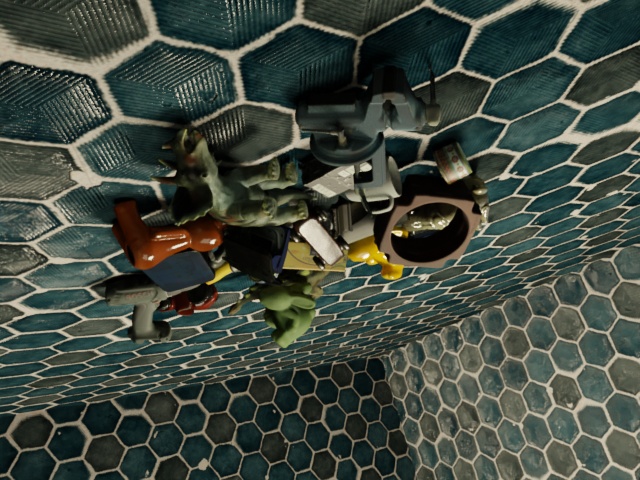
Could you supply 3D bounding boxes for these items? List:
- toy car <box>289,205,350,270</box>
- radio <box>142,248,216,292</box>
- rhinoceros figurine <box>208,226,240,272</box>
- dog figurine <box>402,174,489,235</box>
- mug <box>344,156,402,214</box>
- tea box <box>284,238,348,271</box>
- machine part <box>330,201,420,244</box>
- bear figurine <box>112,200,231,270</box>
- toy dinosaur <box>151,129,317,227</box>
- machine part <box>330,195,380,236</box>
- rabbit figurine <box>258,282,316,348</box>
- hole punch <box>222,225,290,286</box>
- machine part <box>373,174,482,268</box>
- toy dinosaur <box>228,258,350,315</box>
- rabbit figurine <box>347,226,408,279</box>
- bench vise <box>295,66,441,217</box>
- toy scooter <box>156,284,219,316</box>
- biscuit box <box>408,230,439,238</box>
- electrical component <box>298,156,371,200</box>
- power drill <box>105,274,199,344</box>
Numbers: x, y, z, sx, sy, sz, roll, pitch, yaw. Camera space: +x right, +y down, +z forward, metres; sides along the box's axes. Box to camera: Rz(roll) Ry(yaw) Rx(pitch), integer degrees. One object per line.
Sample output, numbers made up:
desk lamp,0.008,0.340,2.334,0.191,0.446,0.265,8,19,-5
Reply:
toy car,-0.002,-0.004,1.175,0.089,0.053,0.202,-42,144,0
radio,-0.317,0.042,1.195,0.131,0.073,0.229,-15,161,-5
rhinoceros figurine,-0.163,0.005,1.161,0.190,0.112,0.073,-38,179,20
dog figurine,0.286,-0.078,1.261,0.191,0.121,0.172,-7,147,1
mug,0.105,-0.104,1.081,0.107,0.109,0.080,-11,170,25
tea box,-0.029,0.031,1.294,0.169,0.068,0.098,6,-172,-25
machine part,0.119,-0.051,1.256,0.243,0.079,0.079,-21,159,15
bear figurine,-0.280,-0.024,1.032,0.196,0.132,0.120,-25,167,-29
toy dinosaur,-0.140,-0.076,0.968,0.192,0.131,0.404,-3,173,15
machine part,0.075,-0.067,1.149,0.139,0.084,0.039,-30,-148,-36
rabbit figurine,-0.087,0.176,1.390,0.159,0.121,0.170,-24,132,7
hole punch,-0.123,0.015,1.074,0.142,0.092,0.115,20,144,12
machine part,0.228,-0.040,1.167,0.201,0.087,0.201,5,129,-12
toy dinosaur,-0.047,0.089,1.465,0.471,0.105,0.198,-27,155,0
rabbit figurine,0.146,0.017,1.341,0.173,0.122,0.162,4,130,-38
bench vise,0.080,-0.159,0.860,0.224,0.129,0.240,-8,141,2
toy scooter,-0.354,0.168,1.484,0.184,0.075,0.135,-16,159,11
biscuit box,0.328,-0.040,1.449,0.203,0.063,0.059,-17,158,4
electrical component,0.043,-0.136,1.011,0.134,0.058,0.114,-24,160,22
power drill,-0.415,0.169,1.359,0.232,0.086,0.207,-2,135,-16
